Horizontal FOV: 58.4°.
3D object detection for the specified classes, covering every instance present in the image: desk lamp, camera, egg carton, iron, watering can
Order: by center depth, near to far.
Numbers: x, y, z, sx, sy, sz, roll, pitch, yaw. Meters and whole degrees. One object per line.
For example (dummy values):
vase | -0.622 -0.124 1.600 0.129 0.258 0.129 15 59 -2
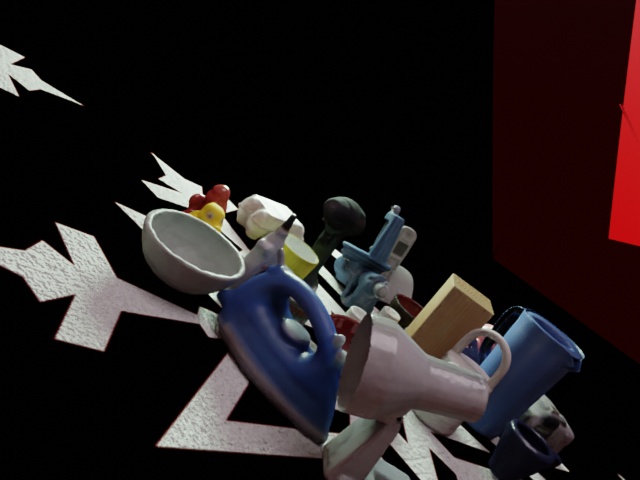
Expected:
desk lamp | 0.089 0.217 0.703 0.203 0.213 0.118 33 17 -10
iron | -0.031 0.137 0.801 0.257 0.141 0.119 47 20 31
watering can | 0.249 0.239 0.991 0.101 0.194 0.173 40 17 10
camera | 0.449 0.366 1.213 0.144 0.100 0.136 29 19 -25
egg carton | -0.106 -0.038 1.238 0.151 0.069 0.107 18 25 -47

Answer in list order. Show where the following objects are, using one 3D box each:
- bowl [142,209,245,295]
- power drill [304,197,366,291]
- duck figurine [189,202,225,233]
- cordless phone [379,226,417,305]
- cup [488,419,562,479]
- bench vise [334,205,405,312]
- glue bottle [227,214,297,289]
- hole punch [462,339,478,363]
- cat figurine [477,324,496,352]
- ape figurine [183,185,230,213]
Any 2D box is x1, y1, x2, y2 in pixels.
bowl | -0.201 0.030 0.862 0.168 0.074 0.167 33 17 -11
power drill | 0.010 0.004 1.118 0.075 0.208 0.230 40 17 12
duck figurine | -0.200 -0.027 0.997 0.078 0.086 0.104 23 21 -37
cordless phone | 0.188 0.064 1.350 0.148 0.185 0.094 25 20 -34
cup | 0.347 0.379 0.987 0.118 0.095 0.091 33 17 -13
bench vise | 0.128 0.043 1.228 0.122 0.219 0.206 21 22 -41
glue bottle | -0.089 0.026 0.923 0.037 0.173 0.078 43 18 19
hole punch | 0.310 0.242 1.283 0.109 0.091 0.101 28 19 -27
cat figurine | 0.390 0.242 1.394 0.128 0.117 0.067 20 23 -43
ape figurine | -0.204 -0.066 1.082 0.076 0.092 0.077 20 24 -44
